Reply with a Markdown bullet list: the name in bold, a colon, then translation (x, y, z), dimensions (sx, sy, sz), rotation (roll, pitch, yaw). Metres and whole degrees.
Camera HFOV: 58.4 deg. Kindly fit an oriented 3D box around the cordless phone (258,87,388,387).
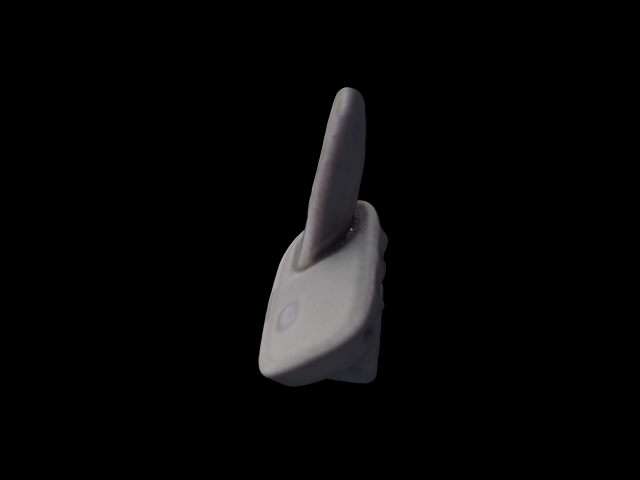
- **cordless phone**: translation (0.004, 0.001, 0.400), dimensions (0.094, 0.185, 0.147), rotation (2, 43, 3)
